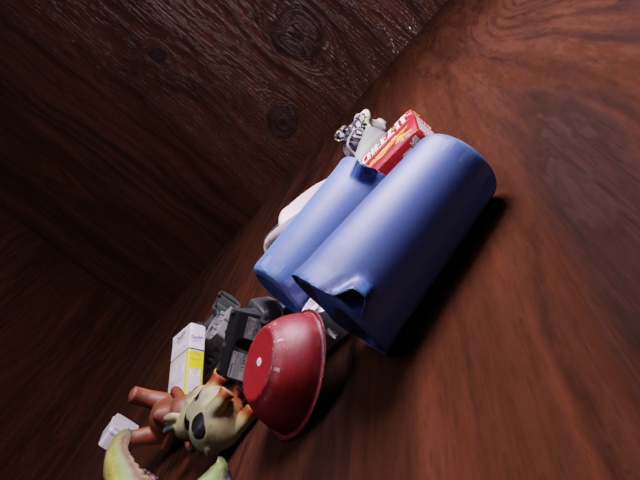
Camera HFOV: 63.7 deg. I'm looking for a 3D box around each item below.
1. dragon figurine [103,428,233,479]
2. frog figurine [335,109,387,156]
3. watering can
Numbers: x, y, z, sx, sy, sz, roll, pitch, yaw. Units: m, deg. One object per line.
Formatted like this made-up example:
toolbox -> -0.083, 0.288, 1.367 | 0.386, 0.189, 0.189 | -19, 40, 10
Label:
dragon figurine -> -0.217, 0.353, 0.649 | 0.242, 0.120, 0.418 | -19, 24, 5
frog figurine -> 0.130, -0.272, 1.411 | 0.137, 0.124, 0.158 | -58, -26, 5
watering can -> 0.003, -0.055, 1.091 | 0.222, 0.104, 0.350 | -35, -3, 17
